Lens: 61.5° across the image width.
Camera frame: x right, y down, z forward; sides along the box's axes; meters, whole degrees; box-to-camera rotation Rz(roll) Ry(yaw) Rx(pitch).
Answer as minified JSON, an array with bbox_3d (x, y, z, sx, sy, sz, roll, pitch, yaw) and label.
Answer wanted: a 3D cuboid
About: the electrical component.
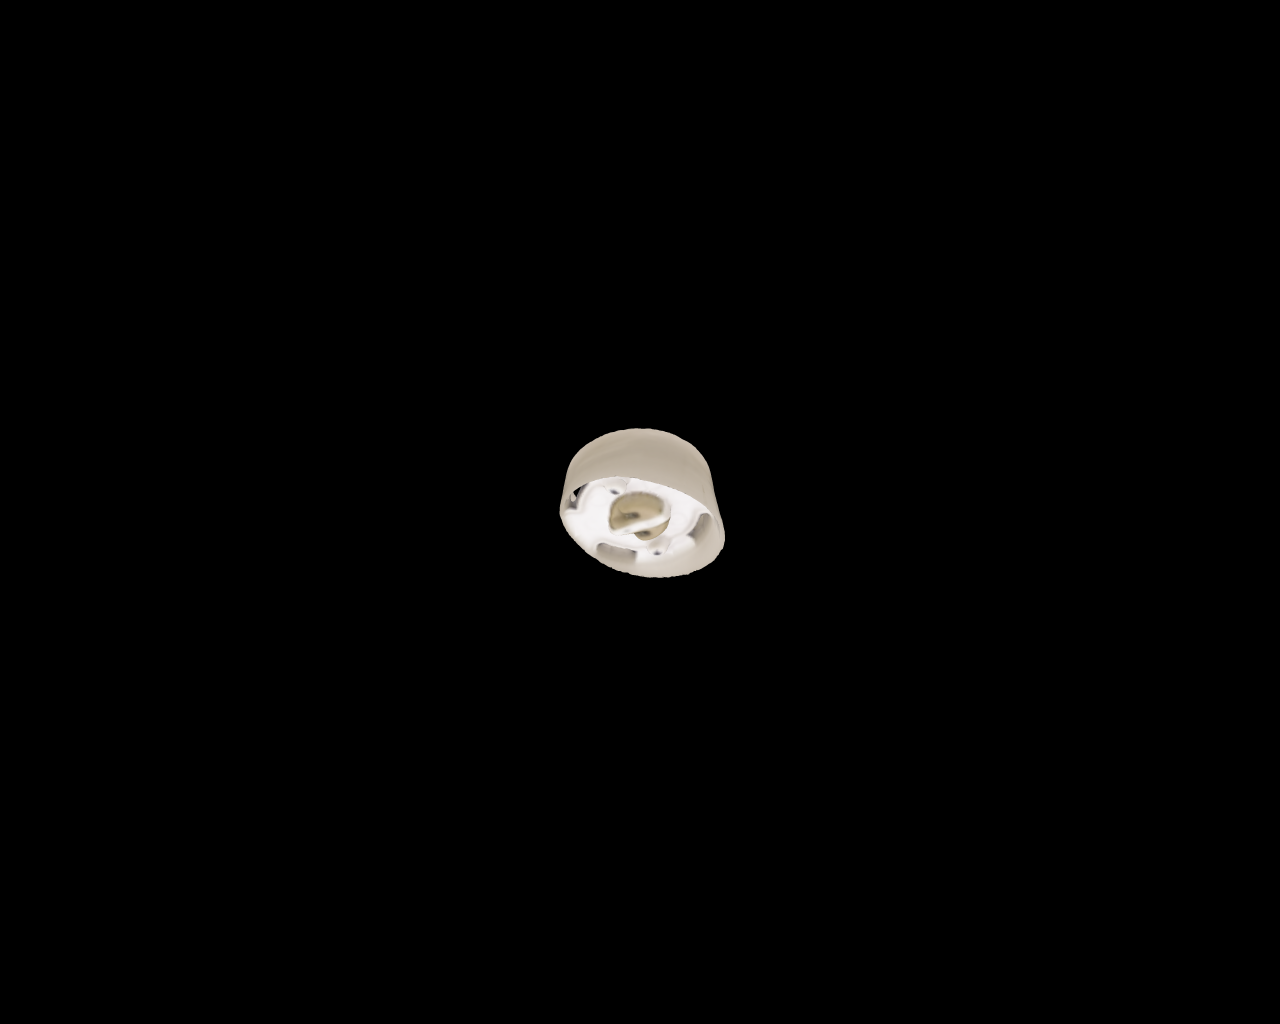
[{"bbox_3d":[0.001,-0.003,0.650,0.099,0.064,0.099,0,-43,0],"label":"electrical component"}]
